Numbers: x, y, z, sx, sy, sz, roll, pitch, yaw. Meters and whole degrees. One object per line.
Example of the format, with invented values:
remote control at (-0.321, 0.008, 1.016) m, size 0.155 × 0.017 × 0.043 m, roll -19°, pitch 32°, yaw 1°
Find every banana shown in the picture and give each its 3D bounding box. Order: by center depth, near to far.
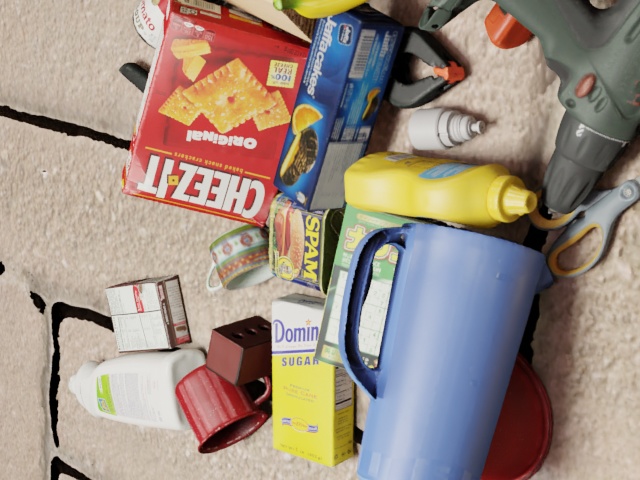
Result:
banana at (0.056, -0.241, 0.942) m, size 0.198 × 0.069 × 0.037 m, roll -26°, pitch 95°, yaw 14°

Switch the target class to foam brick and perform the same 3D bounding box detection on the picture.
foam brick at (-0.083, 0.126, 1.222) m, size 0.053 × 0.078 × 0.051 m, roll 26°, pitch 115°, yaw 33°

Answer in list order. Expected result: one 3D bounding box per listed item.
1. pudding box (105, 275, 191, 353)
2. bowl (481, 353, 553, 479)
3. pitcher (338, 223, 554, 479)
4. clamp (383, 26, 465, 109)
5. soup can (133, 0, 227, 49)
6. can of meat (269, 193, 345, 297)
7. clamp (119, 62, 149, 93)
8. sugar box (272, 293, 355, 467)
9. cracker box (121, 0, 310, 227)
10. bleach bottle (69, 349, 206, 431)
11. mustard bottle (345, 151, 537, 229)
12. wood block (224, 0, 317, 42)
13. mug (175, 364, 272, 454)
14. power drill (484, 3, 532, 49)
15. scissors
pudding box at (-0.221, 0.096, 1.363) m, size 0.114 × 0.039 × 0.090 m, roll -9°, pitch 95°, yaw 44°
bowl at (0.144, 0.174, 1.047) m, size 0.162 × 0.055 × 0.162 m, roll 10°, pitch 106°, yaw 40°
pitcher at (0.101, 0.108, 0.957) m, size 0.149 × 0.144 × 0.243 m, roll 12°, pitch 85°, yaw 31°
clamp at (0.065, -0.182, 1.052) m, size 0.172 × 0.039 × 0.120 m, roll 3°, pitch 105°, yaw 41°
soup can at (-0.158, -0.267, 1.210) m, size 0.102 × 0.068 × 0.068 m, roll -31°, pitch 79°, yaw 42°
can of meat at (-0.008, 0.001, 1.143) m, size 0.084 × 0.057 × 0.102 m, roll 15°, pitch 109°, yaw 41°
clamp at (-0.163, -0.147, 1.260) m, size 0.210 × 0.036 × 0.164 m, roll -11°, pitch 91°, yaw 40°
sugar box at (-0.008, 0.153, 1.182) m, size 0.094 × 0.048 × 0.176 m, roll 8°, pitch 105°, yaw 40°
cracker box at (-0.106, -0.133, 1.129) m, size 0.072 × 0.164 × 0.214 m, roll -101°, pitch 28°, yaw -60°
bleach bottle at (-0.248, 0.188, 1.391) m, size 0.251 × 0.067 × 0.102 m, roll -2°, pitch 96°, yaw 44°
mustard bottle at (0.118, -0.046, 0.978) m, size 0.192 × 0.096 × 0.058 m, roll 12°, pitch 107°, yaw 49°
wood block at (-0.074, -0.285, 1.060) m, size 0.206 × 0.090 × 0.090 m, roll 32°, pitch 90°, yaw 33°
mug at (-0.110, 0.187, 1.260) m, size 0.117 × 0.093 × 0.081 m, roll -35°, pitch 68°, yaw 9°
power drill at (0.131, -0.261, 0.963) m, size 0.188 × 0.057 × 0.185 m, roll 52°, pitch 128°, yaw 21°
scissors at (0.252, -0.051, 0.929) m, size 0.096 × 0.016 × 0.202 m, roll 49°, pitch 127°, yaw 22°
